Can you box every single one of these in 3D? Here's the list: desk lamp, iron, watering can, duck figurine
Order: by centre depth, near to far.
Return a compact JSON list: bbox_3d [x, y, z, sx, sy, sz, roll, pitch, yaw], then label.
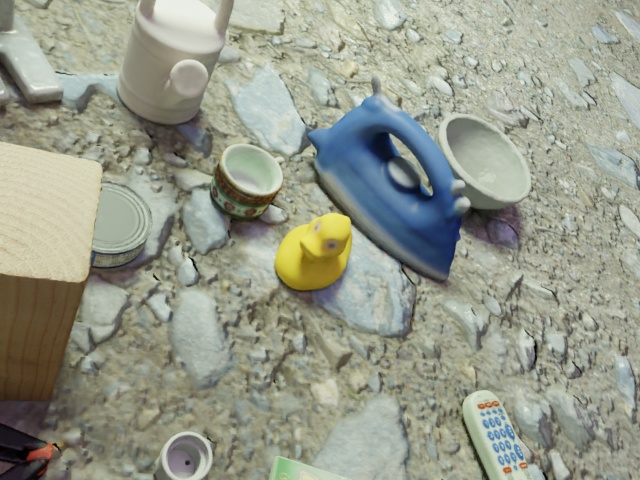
[{"bbox_3d":[-0.323,-0.276,0.554,0.118,0.213,0.203,-25,73,-41],"label":"desk lamp"},{"bbox_3d":[-0.153,-0.223,0.633,0.101,0.193,0.172,-18,68,-39],"label":"watering can"},{"bbox_3d":[0.006,0.002,0.640,0.105,0.086,0.077,-31,76,-42],"label":"duck figurine"},{"bbox_3d":[0.110,-0.078,0.724,0.258,0.141,0.119,48,47,8],"label":"iron"}]

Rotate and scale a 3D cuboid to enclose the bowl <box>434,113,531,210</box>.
[{"bbox_3d":[0.230,-0.106,0.863,0.168,0.074,0.167,16,51,-21],"label":"bowl"}]
